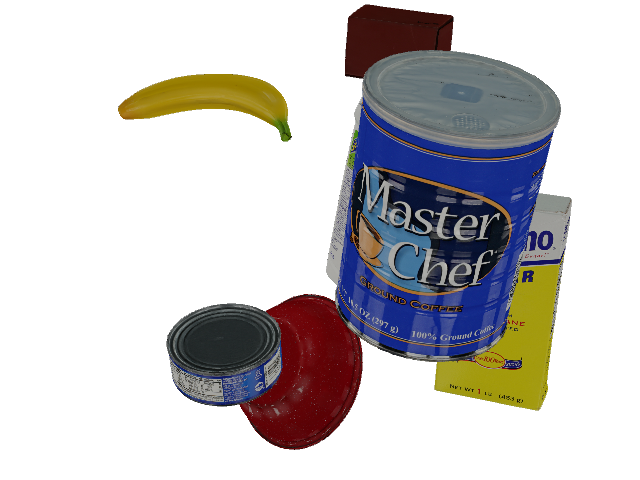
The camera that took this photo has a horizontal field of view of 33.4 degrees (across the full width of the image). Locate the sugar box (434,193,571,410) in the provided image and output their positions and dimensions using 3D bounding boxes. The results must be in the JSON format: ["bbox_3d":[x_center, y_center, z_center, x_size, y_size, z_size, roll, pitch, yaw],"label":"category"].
[{"bbox_3d":[0.148,0.046,0.878,0.093,0.176,0.048,8,24,17],"label":"sugar box"}]

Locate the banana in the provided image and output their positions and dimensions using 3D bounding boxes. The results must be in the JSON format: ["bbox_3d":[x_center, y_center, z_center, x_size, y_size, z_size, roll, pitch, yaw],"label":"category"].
[{"bbox_3d":[-0.114,-0.147,1.118,0.198,0.037,0.069,8,46,19],"label":"banana"}]

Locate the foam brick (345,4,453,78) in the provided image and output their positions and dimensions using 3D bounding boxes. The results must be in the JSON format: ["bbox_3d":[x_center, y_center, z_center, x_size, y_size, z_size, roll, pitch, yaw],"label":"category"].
[{"bbox_3d":[0.064,-0.159,0.874,0.078,0.051,0.053,12,26,17],"label":"foam brick"}]

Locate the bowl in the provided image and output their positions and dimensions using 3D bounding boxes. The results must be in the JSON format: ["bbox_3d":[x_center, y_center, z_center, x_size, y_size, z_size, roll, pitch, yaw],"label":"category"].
[{"bbox_3d":[-0.037,0.127,1.079,0.162,0.162,0.055,0,-15,40],"label":"bowl"}]

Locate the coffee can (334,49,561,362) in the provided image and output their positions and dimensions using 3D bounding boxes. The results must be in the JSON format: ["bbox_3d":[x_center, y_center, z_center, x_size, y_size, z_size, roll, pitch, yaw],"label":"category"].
[{"bbox_3d":[0.066,-0.020,0.587,0.102,0.140,0.103,5,33,-3],"label":"coffee can"}]

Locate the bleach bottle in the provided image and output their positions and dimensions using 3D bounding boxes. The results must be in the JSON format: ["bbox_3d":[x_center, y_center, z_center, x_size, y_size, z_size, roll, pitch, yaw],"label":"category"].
[{"bbox_3d":[0.065,-0.065,1.161,0.068,0.251,0.103,-3,23,-29],"label":"bleach bottle"}]

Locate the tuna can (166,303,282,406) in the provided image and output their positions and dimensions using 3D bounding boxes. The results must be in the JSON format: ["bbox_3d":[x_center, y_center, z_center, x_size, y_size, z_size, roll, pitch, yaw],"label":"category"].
[{"bbox_3d":[-0.071,0.086,0.804,0.086,0.034,0.086,-2,32,1],"label":"tuna can"}]
